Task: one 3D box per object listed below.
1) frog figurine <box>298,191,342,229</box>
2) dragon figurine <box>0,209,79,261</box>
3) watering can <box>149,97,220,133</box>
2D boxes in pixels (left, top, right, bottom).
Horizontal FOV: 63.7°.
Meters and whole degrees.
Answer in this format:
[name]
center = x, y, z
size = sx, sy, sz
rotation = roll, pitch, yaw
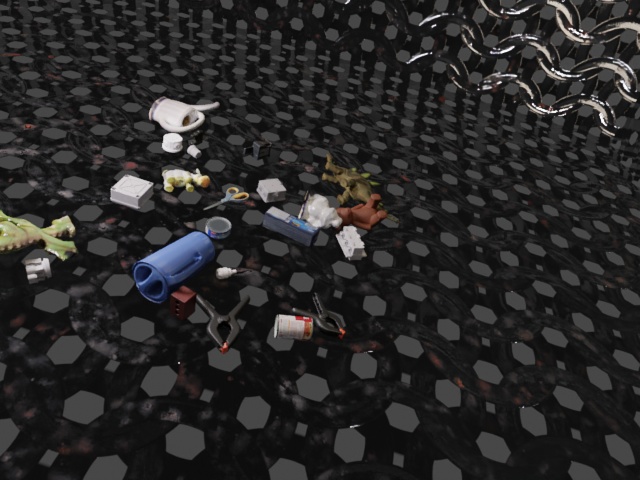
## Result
[frog figurine]
center = 0.006, -0.096, 1.915
size = 0.159, 0.140, 0.120
rotation = 20, -32, -4
[dragon figurine]
center = -0.808, 0.007, 1.444
size = 0.242, 0.120, 0.416
rotation = 11, 19, -11
[watering can]
center = -0.611, -0.570, 2.302
size = 0.225, 0.101, 0.355
rotation = 21, 38, 7
